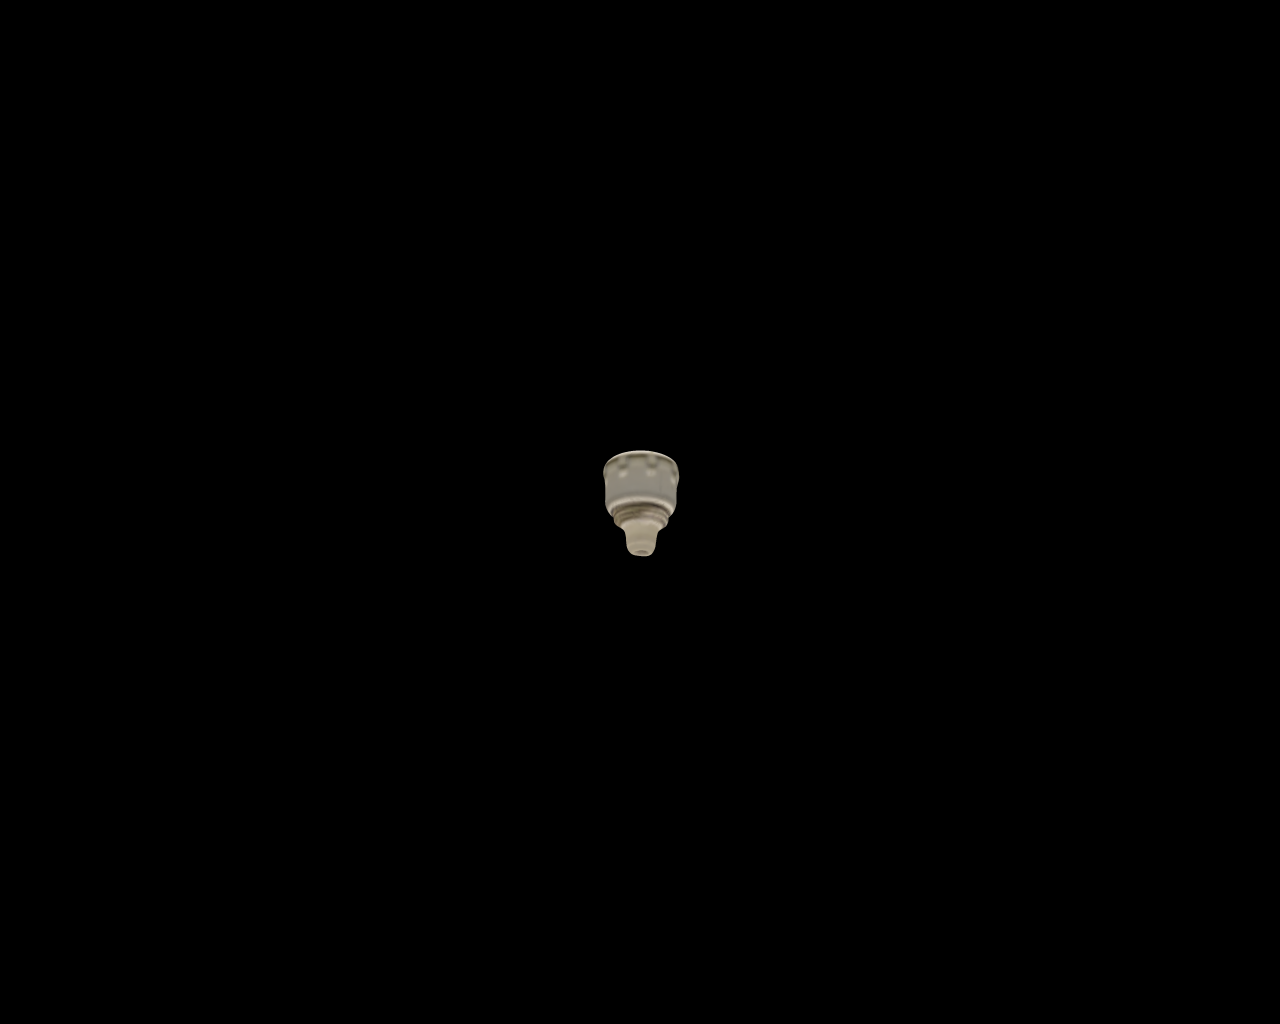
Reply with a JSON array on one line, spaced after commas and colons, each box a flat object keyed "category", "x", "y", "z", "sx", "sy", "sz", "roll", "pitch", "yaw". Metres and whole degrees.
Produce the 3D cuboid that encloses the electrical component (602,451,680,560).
[{"category": "electrical component", "x": 0.001, "y": -0.003, "z": 0.650, "sx": 0.048, "sy": 0.062, "sz": 0.048, "roll": 0, "pitch": -23, "yaw": 0}]
